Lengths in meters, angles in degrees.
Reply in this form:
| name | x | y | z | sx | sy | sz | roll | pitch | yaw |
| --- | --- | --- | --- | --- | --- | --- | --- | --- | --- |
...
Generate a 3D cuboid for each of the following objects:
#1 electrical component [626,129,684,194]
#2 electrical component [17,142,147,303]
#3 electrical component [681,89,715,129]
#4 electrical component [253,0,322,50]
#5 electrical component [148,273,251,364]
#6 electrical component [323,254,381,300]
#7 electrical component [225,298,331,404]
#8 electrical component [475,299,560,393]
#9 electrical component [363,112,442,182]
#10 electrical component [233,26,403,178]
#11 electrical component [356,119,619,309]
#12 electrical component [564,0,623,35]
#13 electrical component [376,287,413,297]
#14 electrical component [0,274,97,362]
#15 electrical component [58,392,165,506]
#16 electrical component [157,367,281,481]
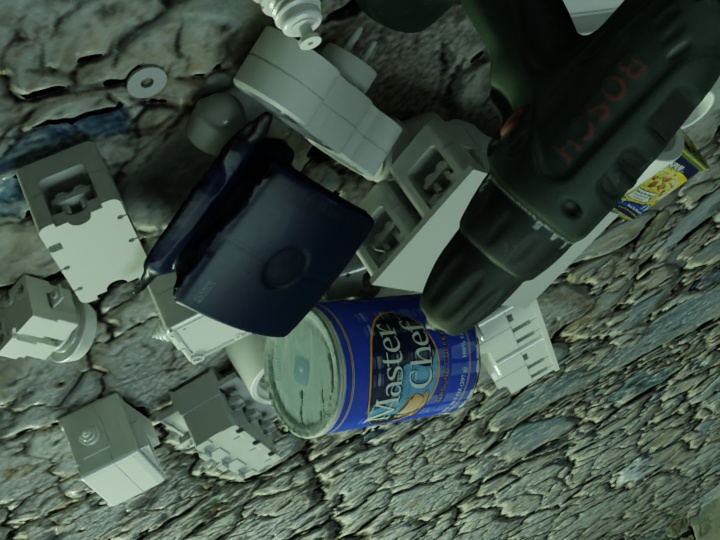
| name | x | y | z | sx | sy | sz | roll | pitch | yaw |
| --- | --- | --- | --- | --- | --- | --- | --- | --- | --- |
| electrical component | 0.180 | -0.105 | 0.802 | 0.108 | 0.108 | 0.060 | -2 | 148 | -40 |
| electrical component | -0.169 | -0.031 | 0.660 | 0.050 | 0.055 | 0.089 | -24 | 151 | -9 |
| electrical component | 0.245 | -0.144 | 0.845 | 0.066 | 0.055 | 0.048 | -37 | 150 | 15 |
| electrical component | -0.039 | -0.151 | 0.565 | 0.040 | 0.078 | 0.040 | -20 | 164 | -6 |
| electrical component | -0.112 | 0.019 | 0.786 | 0.096 | 0.061 | 0.061 | -27 | 152 | -4 |
| electrical component | 0.000 | 0.000 | 0.872 | 0.077 | 0.043 | 0.079 | -21 | 151 | -14 |
| electrical component | -0.055 | 0.073 | 0.924 | 0.108 | 0.060 | 0.108 | -22 | 151 | -13 |
| electrical component | 0.116 | 0.031 | 0.961 | 0.060 | 0.105 | 0.186 | -30 | 151 | 2 |
| electrical component | 0.029 | -0.087 | 0.758 | 0.055 | 0.045 | 0.045 | -11 | 147 | -28 |
| electrical component | -0.015 | -0.116 | 0.668 | 0.073 | 0.052 | 0.138 | -58 | 148 | 1 |
| electrical component | 0.087 | -0.037 | 0.771 | 0.186 | 0.060 | 0.105 | 10 | 129 | -48 |
| electrical component | 0.154 | -0.166 | 0.721 | 0.121 | 0.063 | 0.078 | -13 | 148 | -26 |
| electrical component | 0.019 | 0.059 | 0.980 | 0.076 | 0.047 | 0.083 | -25 | 151 | -7 |
| electrical component | -0.216 | 0.037 | 0.740 | 0.066 | 0.048 | 0.055 | -42 | 141 | 23 |
| electrical component | -0.207 | 0.148 | 0.908 | 0.061 | 0.061 | 0.096 | -26 | 151 | -6 |
| electrical component | -0.119 | 0.144 | 0.977 | 0.079 | 0.063 | 0.121 | -30 | 151 | 2 |
